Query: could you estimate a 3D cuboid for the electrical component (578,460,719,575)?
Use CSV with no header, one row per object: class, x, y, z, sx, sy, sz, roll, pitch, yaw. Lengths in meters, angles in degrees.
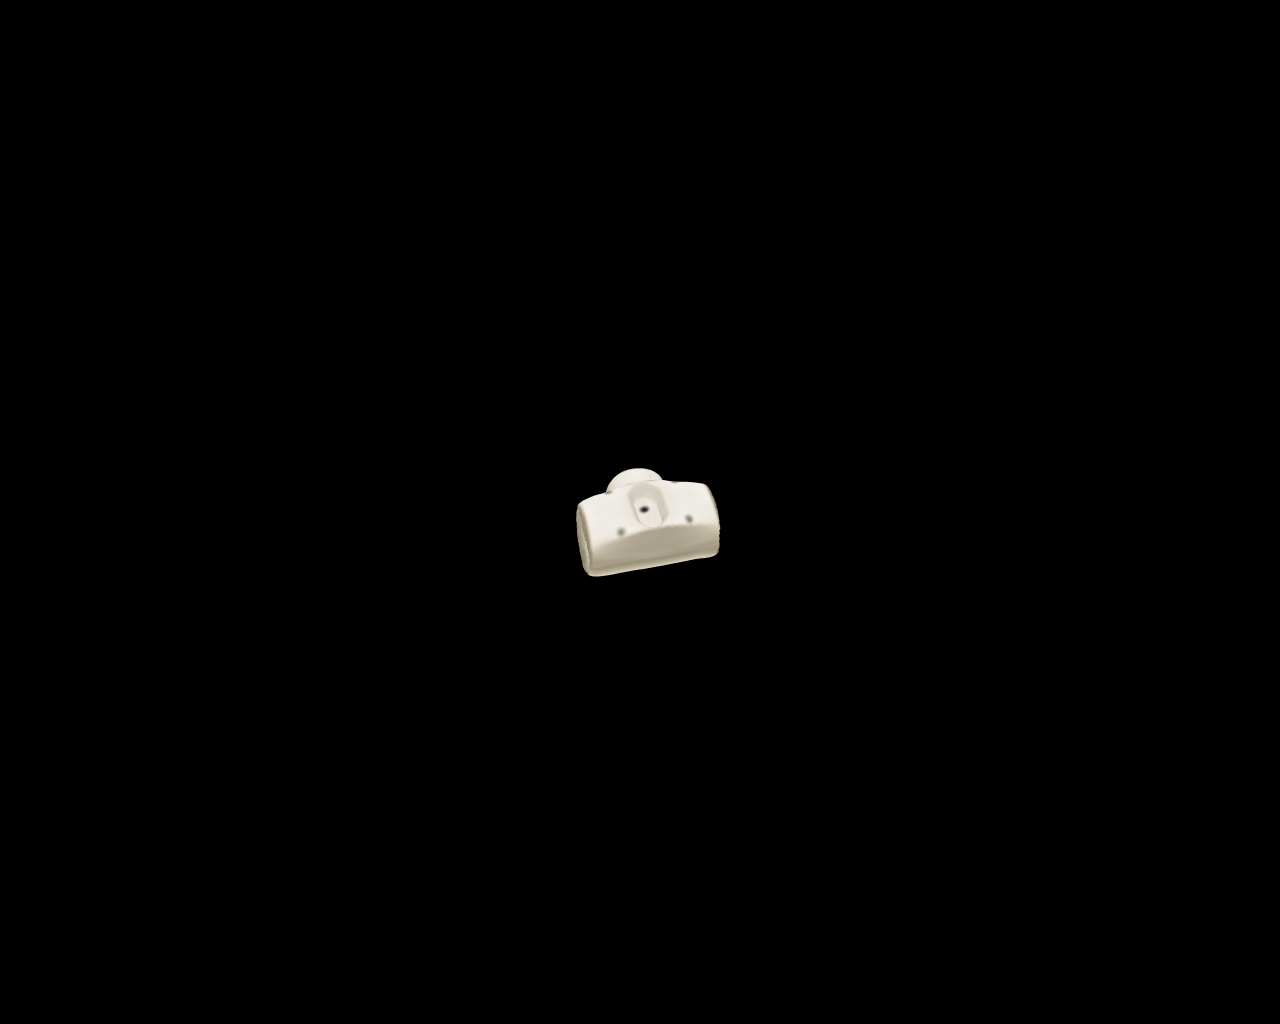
electrical component,0.001,-0.003,0.650,0.077,0.079,0.043,-9,-43,-8
